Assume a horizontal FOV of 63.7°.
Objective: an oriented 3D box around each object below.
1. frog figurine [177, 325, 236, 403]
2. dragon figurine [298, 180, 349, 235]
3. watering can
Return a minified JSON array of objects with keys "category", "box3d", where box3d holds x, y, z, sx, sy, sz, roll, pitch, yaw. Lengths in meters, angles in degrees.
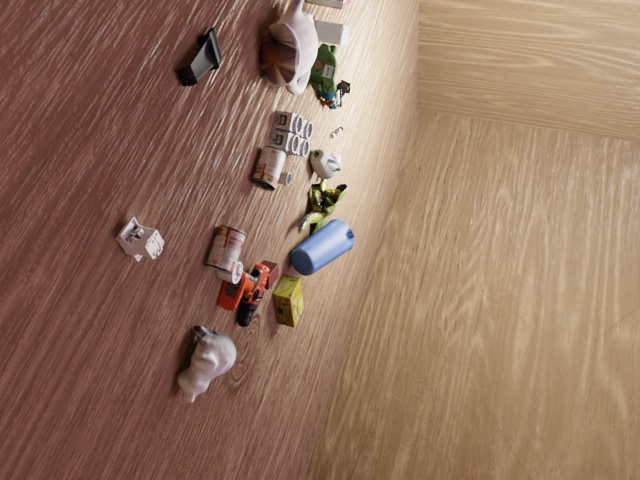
[{"category":"frog figurine","box3d":[-0.265,0.299,1.204,0.134,0.122,0.163,114,-12,-57]},{"category":"dragon figurine","box3d":[0.006,-0.096,1.915,0.419,0.123,0.237,-54,161,-37]},{"category":"watering can","box3d":[-0.066,-0.525,1.291,0.229,0.104,0.340,-55,154,-53]}]
